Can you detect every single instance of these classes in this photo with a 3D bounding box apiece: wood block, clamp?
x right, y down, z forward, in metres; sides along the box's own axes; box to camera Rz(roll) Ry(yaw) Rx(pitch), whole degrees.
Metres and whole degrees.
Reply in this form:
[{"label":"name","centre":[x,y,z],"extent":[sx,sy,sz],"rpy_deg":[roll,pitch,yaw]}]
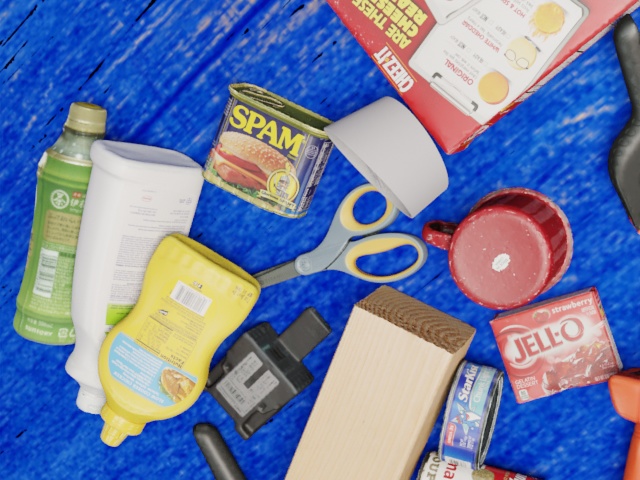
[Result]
[{"label":"wood block","centre":[0.045,0.155,0.899],"extent":[0.091,0.090,0.206],"rpy_deg":[25,107,15]},{"label":"clamp","centre":[0.271,-0.084,0.793],"extent":[0.120,0.039,0.171],"rpy_deg":[2,120,6]},{"label":"clamp","centre":[-0.066,0.289,0.989],"extent":[0.210,0.036,0.165],"rpy_deg":[34,109,12]}]

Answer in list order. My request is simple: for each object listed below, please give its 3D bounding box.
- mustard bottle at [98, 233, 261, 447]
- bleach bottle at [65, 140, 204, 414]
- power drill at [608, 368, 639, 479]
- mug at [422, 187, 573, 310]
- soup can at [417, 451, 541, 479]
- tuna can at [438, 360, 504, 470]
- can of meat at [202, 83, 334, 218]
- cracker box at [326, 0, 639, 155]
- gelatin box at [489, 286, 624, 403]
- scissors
[{"label":"mustard bottle","centre":[-0.137,0.097,0.927],"extent":[0.096,0.058,0.192],"rpy_deg":[31,98,-1]},{"label":"bleach bottle","centre":[-0.183,0.041,0.960],"extent":[0.068,0.102,0.251],"rpy_deg":[36,113,47]},{"label":"power drill","centre":[0.234,0.194,0.796],"extent":[0.057,0.184,0.188],"rpy_deg":[10,94,27]},{"label":"mug","centre":[0.137,0.005,0.845],"extent":[0.117,0.081,0.093],"rpy_deg":[17,104,17]},{"label":"soup can","centre":[0.133,0.220,0.888],"extent":[0.102,0.068,0.068],"rpy_deg":[12,102,18]},{"label":"tuna can","centre":[0.124,0.143,0.870],"extent":[0.034,0.086,0.086],"rpy_deg":[13,103,17]},{"label":"can of meat","centre":[-0.043,-0.076,0.913],"extent":[0.102,0.057,0.084],"rpy_deg":[27,109,14]},{"label":"cracker box","centre":[0.137,-0.196,0.820],"extent":[0.214,0.072,0.164],"rpy_deg":[-40,83,22]},{"label":"gelatin box","centre":[0.191,0.085,0.866],"extent":[0.089,0.030,0.073],"rpy_deg":[-18,92,21]},{"label":"scissors","centre":[-0.006,0.001,0.932],"extent":[0.202,0.016,0.096],"rpy_deg":[-3,96,20]}]
